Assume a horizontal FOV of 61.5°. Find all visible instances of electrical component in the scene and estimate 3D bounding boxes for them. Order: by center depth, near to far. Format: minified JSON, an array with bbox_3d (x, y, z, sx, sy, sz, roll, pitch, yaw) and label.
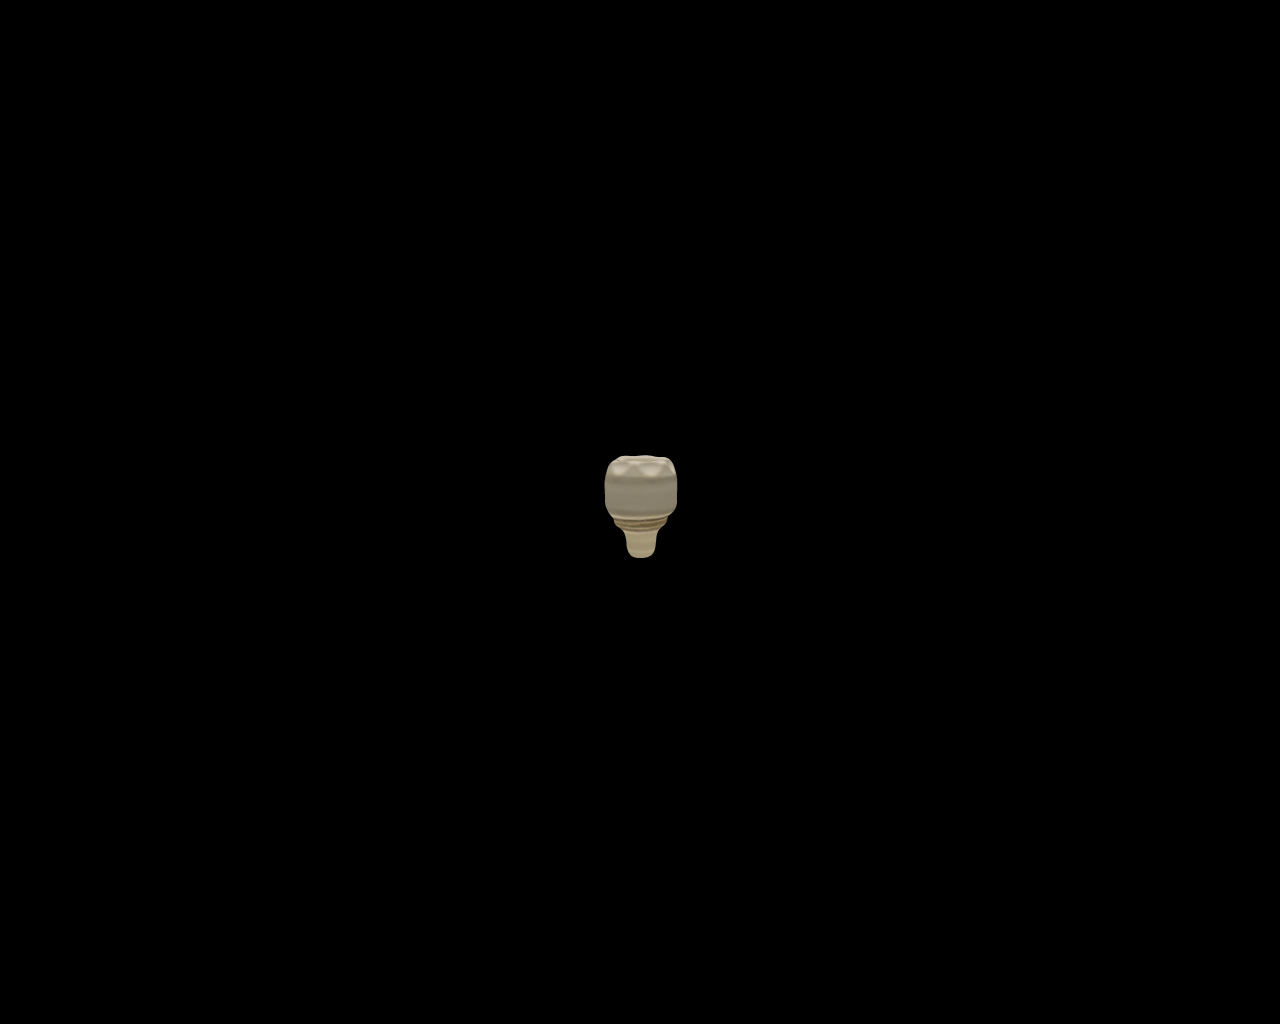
[{"bbox_3d":[0.001,-0.003,0.650,0.043,0.062,0.043,0,10,0],"label":"electrical component"}]
